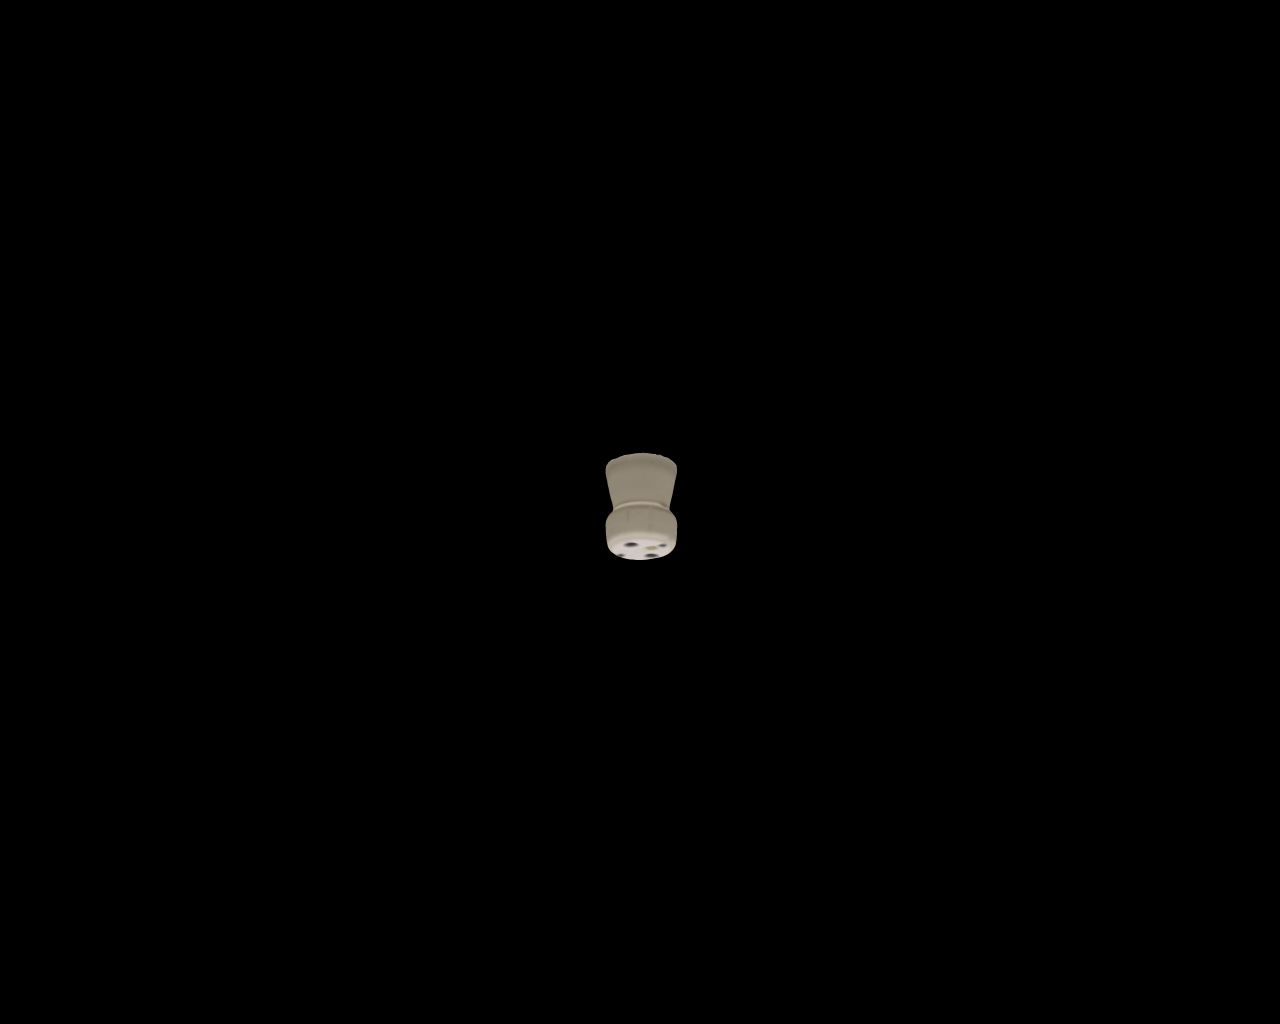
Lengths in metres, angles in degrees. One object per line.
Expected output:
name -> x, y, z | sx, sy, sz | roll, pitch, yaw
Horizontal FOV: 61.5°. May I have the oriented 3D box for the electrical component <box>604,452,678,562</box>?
electrical component -> 0.001, -0.003, 0.650 | 0.045, 0.055, 0.044 | 0, -22, 0
